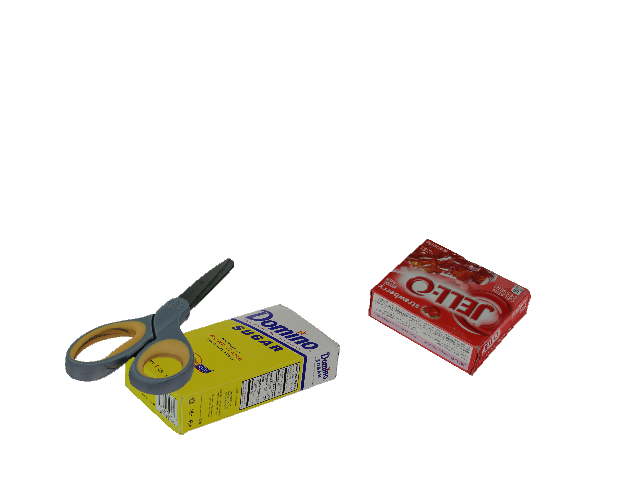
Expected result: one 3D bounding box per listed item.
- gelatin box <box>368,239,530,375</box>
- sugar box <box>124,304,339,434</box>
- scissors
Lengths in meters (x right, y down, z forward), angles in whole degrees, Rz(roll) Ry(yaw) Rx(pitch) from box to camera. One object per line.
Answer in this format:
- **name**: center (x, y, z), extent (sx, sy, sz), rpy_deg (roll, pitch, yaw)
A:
- **gelatin box**: center (0.090, 0.044, 0.746), extent (0.089, 0.030, 0.073), rpy_deg (28, 46, 25)
- **sugar box**: center (-0.078, 0.112, 0.971), extent (0.175, 0.048, 0.093), rpy_deg (-18, 35, -36)
- **scissors**: center (-0.098, 0.062, 0.790), extent (0.096, 0.016, 0.201), rpy_deg (23, 31, 30)
